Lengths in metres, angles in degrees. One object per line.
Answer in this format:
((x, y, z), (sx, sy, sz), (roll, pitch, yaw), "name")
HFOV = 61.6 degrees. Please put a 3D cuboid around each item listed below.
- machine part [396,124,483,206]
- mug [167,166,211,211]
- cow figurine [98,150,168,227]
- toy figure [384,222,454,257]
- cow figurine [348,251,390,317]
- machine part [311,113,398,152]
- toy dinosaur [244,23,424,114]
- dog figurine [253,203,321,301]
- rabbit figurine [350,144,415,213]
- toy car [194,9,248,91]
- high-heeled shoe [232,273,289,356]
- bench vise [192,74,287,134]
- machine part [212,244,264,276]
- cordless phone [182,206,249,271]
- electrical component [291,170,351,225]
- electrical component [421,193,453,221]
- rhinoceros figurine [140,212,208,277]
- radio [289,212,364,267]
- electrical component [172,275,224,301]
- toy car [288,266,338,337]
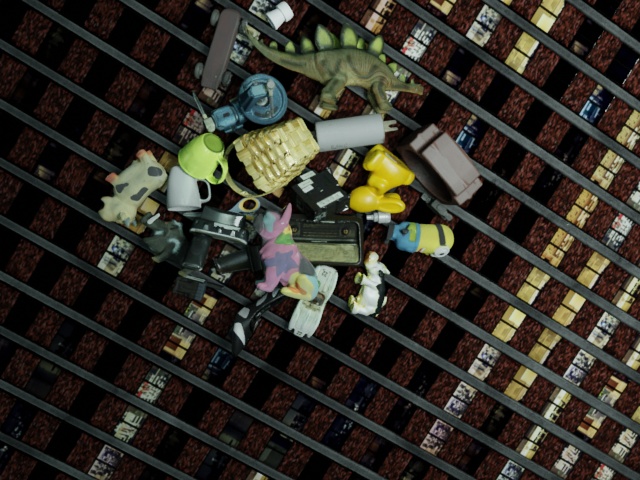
((0.291, -0.184, 1.319), (0.087, 0.201, 0.201), (-41, 98, -2), "machine part")
((-0.329, -0.130, 1.332), (0.110, 0.081, 0.107), (-7, 88, 1), "mug")
((-0.461, -0.117, 1.322), (0.195, 0.085, 0.127), (-40, 92, -1), "cow figurine")
((0.259, -0.007, 1.398), (0.180, 0.082, 0.089), (12, 97, -4), "toy figure")
((0.141, 0.117, 1.407), (0.098, 0.068, 0.167), (16, 98, -12), "cow figurine")
((0.074, -0.268, 1.347), (0.243, 0.079, 0.079), (-8, 97, -1), "machine part")
((0.044, -0.422, 1.325), (0.471, 0.105, 0.198), (5, 88, -15), "toy dinosaur")
((-0.077, 0.023, 1.288), (0.192, 0.108, 0.219), (13, 92, -4), "dog figurine")
((0.147, -0.136, 1.372), (0.162, 0.122, 0.173), (37, 106, -17), "rabbit figurine")
((-0.242, -0.465, 1.315), (0.089, 0.053, 0.202), (16, 91, -2), "toy car")
((-0.130, 0.187, 1.368), (0.145, 0.086, 0.248), (12, 76, 13), "high-heeled shoe")
((-0.166, -0.321, 1.255), (0.224, 0.241, 0.128), (-14, 94, -19), "bench vise")
((-0.206, 0.057, 1.382), (0.139, 0.039, 0.084), (-10, 93, -4), "machine part")
((-0.251, 0.012, 1.299), (0.147, 0.184, 0.088), (14, 129, -7), "cordless phone")
((-0.006, -0.114, 1.340), (0.115, 0.058, 0.134), (-26, 58, -24), "electrical component")
((0.303, -0.086, 1.400), (0.094, 0.063, 0.021), (43, 92, -6), "electrical component")
((-0.373, 0.008, 1.346), (0.190, 0.073, 0.112), (38, 93, -9), "rhinoceros figurine")
((-0.003, -0.004, 1.377), (0.230, 0.073, 0.131), (2, 96, -6), "radio")
((-0.308, 0.123, 1.365), (0.119, 0.075, 0.047), (17, 94, -10), "electrical component")
((-0.018, 0.159, 1.403), (0.073, 0.056, 0.201), (23, 93, -7), "toy car")
